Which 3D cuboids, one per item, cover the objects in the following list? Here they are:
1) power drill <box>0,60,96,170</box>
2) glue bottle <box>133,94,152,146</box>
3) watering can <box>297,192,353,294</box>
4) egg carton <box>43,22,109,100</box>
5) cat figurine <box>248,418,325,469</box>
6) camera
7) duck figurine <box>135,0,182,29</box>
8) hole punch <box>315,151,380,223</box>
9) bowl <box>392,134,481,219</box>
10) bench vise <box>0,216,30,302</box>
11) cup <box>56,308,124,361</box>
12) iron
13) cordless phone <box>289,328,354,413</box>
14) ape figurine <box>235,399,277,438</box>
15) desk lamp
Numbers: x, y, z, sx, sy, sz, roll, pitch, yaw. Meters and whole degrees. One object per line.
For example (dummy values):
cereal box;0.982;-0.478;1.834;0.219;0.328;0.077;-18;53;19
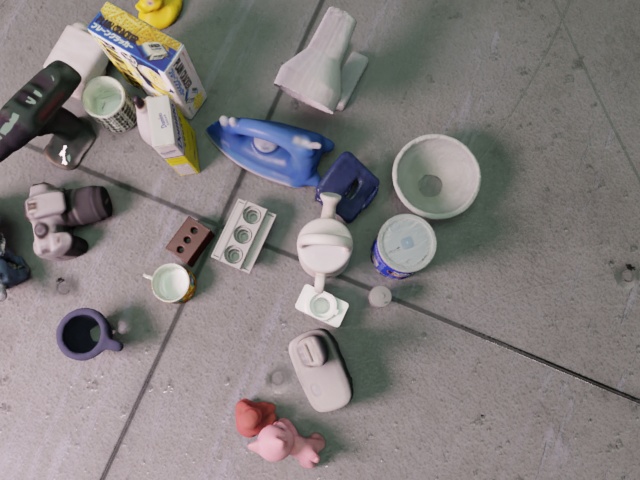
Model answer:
power drill;-0.499;-0.203;1.040;0.075;0.208;0.230;28;82;4
glue bottle;-0.315;-0.231;1.065;0.037;0.173;0.078;23;81;3
watering can;0.007;0.003;1.021;0.101;0.194;0.173;-15;81;-3
egg carton;-0.473;-0.355;1.136;0.107;0.069;0.150;24;81;3
cat figurine;-0.056;0.360;1.000;0.127;0.118;0.067;22;81;3
camera;-0.465;-0.045;1.069;0.137;0.101;0.143;-12;81;-3
duck figurine;-0.328;-0.483;1.150;0.077;0.086;0.104;42;83;6
hole punch;0.055;-0.100;1.090;0.101;0.091;0.109;36;82;5
bowl;0.218;-0.115;1.103;0.167;0.075;0.167;0;81;-1
bench vise;-0.602;0.000;1.000;0.207;0.220;0.121;44;83;6
cup;-0.401;0.175;1.037;0.117;0.095;0.092;19;81;2
iron;-0.107;-0.189;1.077;0.258;0.141;0.119;17;81;2
cordless phone;0.003;0.226;0.989;0.094;0.185;0.147;-26;82;-4
ape figurine;-0.120;0.317;1.019;0.078;0.092;0.076;44;83;6
desk lamp;0.008;-0.319;1.063;0.118;0.213;0.203;26;81;4
